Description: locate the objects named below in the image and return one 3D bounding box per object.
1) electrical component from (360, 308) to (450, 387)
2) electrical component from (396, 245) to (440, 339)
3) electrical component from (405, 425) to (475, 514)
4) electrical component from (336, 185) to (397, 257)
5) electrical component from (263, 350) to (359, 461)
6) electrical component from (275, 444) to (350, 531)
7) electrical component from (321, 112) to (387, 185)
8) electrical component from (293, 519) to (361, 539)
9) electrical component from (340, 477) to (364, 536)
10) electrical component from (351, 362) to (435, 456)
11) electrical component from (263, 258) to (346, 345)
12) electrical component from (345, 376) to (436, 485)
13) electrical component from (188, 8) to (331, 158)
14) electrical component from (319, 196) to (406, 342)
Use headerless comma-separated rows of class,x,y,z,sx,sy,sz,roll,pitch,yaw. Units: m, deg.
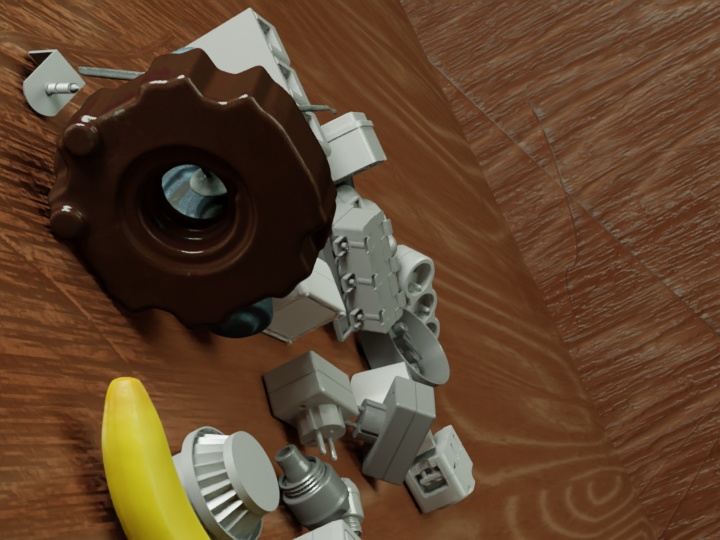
electrical component,0.045,0.088,1.151,0.099,0.064,0.099,56,16,-25
electrical component,0.045,0.030,1.226,0.074,0.052,0.138,28,-39,37
electrical component,0.081,0.205,1.090,0.055,0.050,0.089,61,14,-5
electrical component,-0.009,-0.039,1.141,0.095,0.054,0.059,51,48,6
electrical component,-0.034,0.115,0.856,0.066,0.047,0.076,42,25,-54
electrical component,-0.038,0.155,0.780,0.062,0.043,0.043,56,15,-19
electrical component,-0.037,-0.119,1.145,0.057,0.113,0.078,65,14,-1
electrical component,-0.015,0.214,0.715,0.061,0.061,0.096,53,17,-32
electrical component,-0.013,0.191,0.818,0.035,0.035,0.061,42,27,-54
electrical component,0.035,0.141,1.068,0.099,0.064,0.099,-20,90,-88
electrical component,-0.064,0.015,0.904,0.096,0.062,0.061,33,32,-63
electrical component,0.017,0.138,0.961,0.076,0.083,0.047,19,26,-9
electrical component,-0.101,-0.159,1.036,0.150,0.089,0.062,65,14,11
electrical component,0.000,0.000,1.054,0.079,0.063,0.121,-45,132,-46
